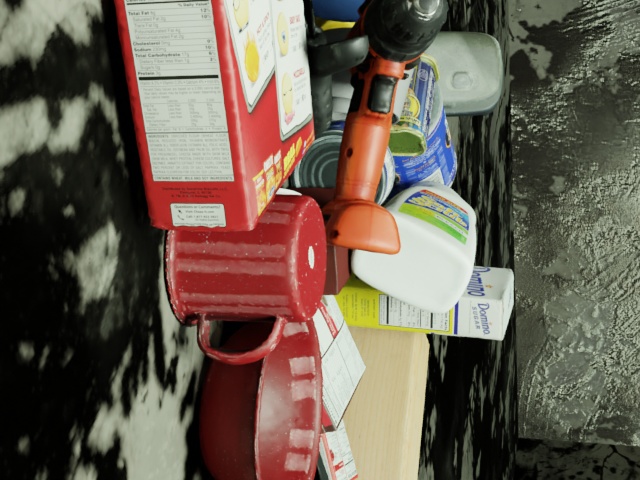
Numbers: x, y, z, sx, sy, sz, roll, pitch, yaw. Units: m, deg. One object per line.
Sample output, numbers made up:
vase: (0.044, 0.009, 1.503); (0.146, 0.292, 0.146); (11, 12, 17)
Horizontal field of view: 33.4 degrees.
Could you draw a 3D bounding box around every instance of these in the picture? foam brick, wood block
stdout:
foam brick: (-0.006, 0.001, 0.879); (0.051, 0.053, 0.078); (-54, 143, -65)
wood block: (0.047, 0.183, 1.024); (0.090, 0.091, 0.206); (62, 32, -62)

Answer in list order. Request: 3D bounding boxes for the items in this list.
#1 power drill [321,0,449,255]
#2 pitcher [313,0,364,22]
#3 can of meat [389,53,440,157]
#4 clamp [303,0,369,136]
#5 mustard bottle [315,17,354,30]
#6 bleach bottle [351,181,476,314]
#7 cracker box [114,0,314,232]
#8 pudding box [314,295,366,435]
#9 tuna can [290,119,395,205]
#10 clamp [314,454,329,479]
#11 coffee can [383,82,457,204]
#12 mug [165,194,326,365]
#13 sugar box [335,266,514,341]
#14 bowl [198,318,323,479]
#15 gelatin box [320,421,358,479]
power drill: (0.043, -0.084, 0.769); (0.184, 0.057, 0.187); (175, -73, -82)
pitcher: (0.028, -0.299, 0.866); (0.149, 0.145, 0.243); (41, 54, -55)
can of meat: (0.057, -0.128, 1.014); (0.057, 0.102, 0.084); (58, 39, -64)
clamp: (-0.009, -0.132, 0.770); (0.210, 0.036, 0.164); (95, -22, -54)
mustard bottle: (0.031, -0.226, 0.986); (0.191, 0.058, 0.096); (-73, 158, -44)
bleach bottle: (0.096, -0.012, 0.996); (0.068, 0.102, 0.250); (-63, 179, 18)
cracker box: (-0.061, -0.132, 0.627); (0.164, 0.072, 0.214); (-61, 148, -63)
pudding box: (-0.005, 0.096, 0.870); (0.090, 0.039, 0.113); (66, 24, -13)
tuna can: (0.018, -0.056, 0.900); (0.033, 0.086, 0.086); (-49, 138, -65)
clamp: (-0.009, 0.221, 0.833); (0.171, 0.039, 0.120); (-88, 157, -52)
coffee can: (0.084, -0.106, 1.110); (0.140, 0.103, 0.103); (60, 35, -63)
mug: (-0.045, 0.022, 0.677); (0.093, 0.081, 0.117); (62, 33, -61)
sugar box: (0.089, 0.052, 1.000); (0.093, 0.176, 0.048); (-49, 138, -67)
bowl: (-0.043, 0.121, 0.745); (0.162, 0.055, 0.162); (2, 90, -75)
gelatin box: (0.001, 0.174, 0.930); (0.073, 0.030, 0.089); (7, 68, -75)
